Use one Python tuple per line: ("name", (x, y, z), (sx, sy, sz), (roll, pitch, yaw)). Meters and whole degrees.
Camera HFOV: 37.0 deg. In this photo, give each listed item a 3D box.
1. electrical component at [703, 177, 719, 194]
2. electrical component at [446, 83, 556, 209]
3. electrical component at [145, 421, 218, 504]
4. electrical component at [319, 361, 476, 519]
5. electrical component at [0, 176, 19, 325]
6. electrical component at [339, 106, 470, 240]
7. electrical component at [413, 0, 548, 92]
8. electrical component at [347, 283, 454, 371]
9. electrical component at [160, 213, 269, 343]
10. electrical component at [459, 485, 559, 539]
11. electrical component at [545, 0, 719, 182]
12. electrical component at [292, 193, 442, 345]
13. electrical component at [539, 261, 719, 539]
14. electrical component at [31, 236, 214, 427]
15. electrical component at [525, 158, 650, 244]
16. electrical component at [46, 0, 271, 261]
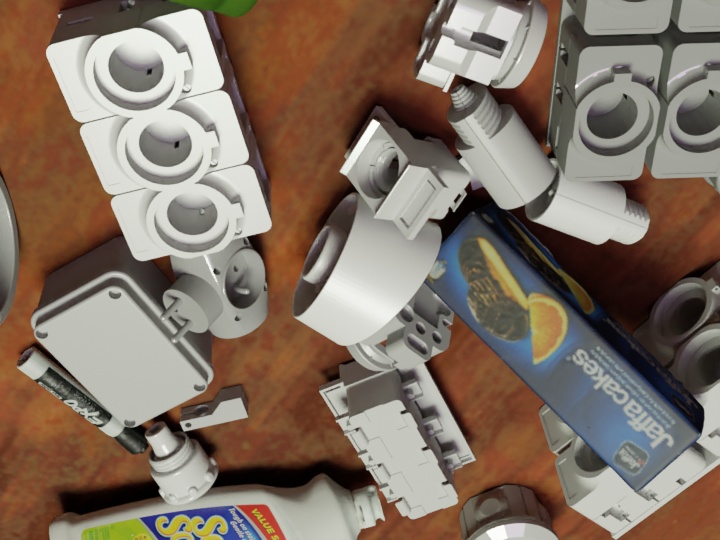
("electrical component", (0.253, -0.061, 0.699), (0.048, 0.062, 0.048), (-3, 125, -4))
("electrical component", (0.083, -0.082, 0.671), (0.043, 0.043, 0.081), (-32, 115, 16))
("electrical component", (-0.140, 0.143, 0.816), (0.048, 0.048, 0.062), (-23, 117, 10))
("electrical component", (0.031, 0.125, 0.807), (0.079, 0.063, 0.121), (-22, 124, 10))
("electrical component", (-0.259, -0.014, 0.659), (0.060, 0.108, 0.108), (-3, 125, 4))
("electrical component", (0.031, -0.060, 0.673), (0.064, 0.081, 0.042), (3, 132, -43))
("electrical component", (0.073, -0.140, 0.631), (0.057, 0.058, 0.078), (17, 121, -13))
("electrical component", (0.025, 0.036, 0.741), (0.058, 0.078, 0.057), (36, 135, -25))
("electrical component", (-0.103, 0.015, 0.712), (0.044, 0.079, 0.077), (9, 133, 35))
("electrical component", (0.122, 0.222, 0.890), (0.080, 0.051, 0.080), (-3, 125, -4))
("electrical component", (0.177, -0.145, 0.635), (0.105, 0.060, 0.186), (-2, 125, -4))
("electrical component", (0.000, 0.000, 0.698), (0.064, 0.099, 0.099), (26, 119, -14))
("electrical component", (0.221, 0.090, 0.775), (0.060, 0.105, 0.186), (34, 115, -25))
("electrical component", (-0.160, 0.044, 0.736), (0.078, 0.057, 0.113), (-27, 123, 13))
("electrical component", (0.156, -0.040, 0.716), (0.081, 0.043, 0.043), (19, 121, -17))
("electrical component", (-0.116, -0.086, 0.647), (0.089, 0.061, 0.150), (-13, 125, 4))
